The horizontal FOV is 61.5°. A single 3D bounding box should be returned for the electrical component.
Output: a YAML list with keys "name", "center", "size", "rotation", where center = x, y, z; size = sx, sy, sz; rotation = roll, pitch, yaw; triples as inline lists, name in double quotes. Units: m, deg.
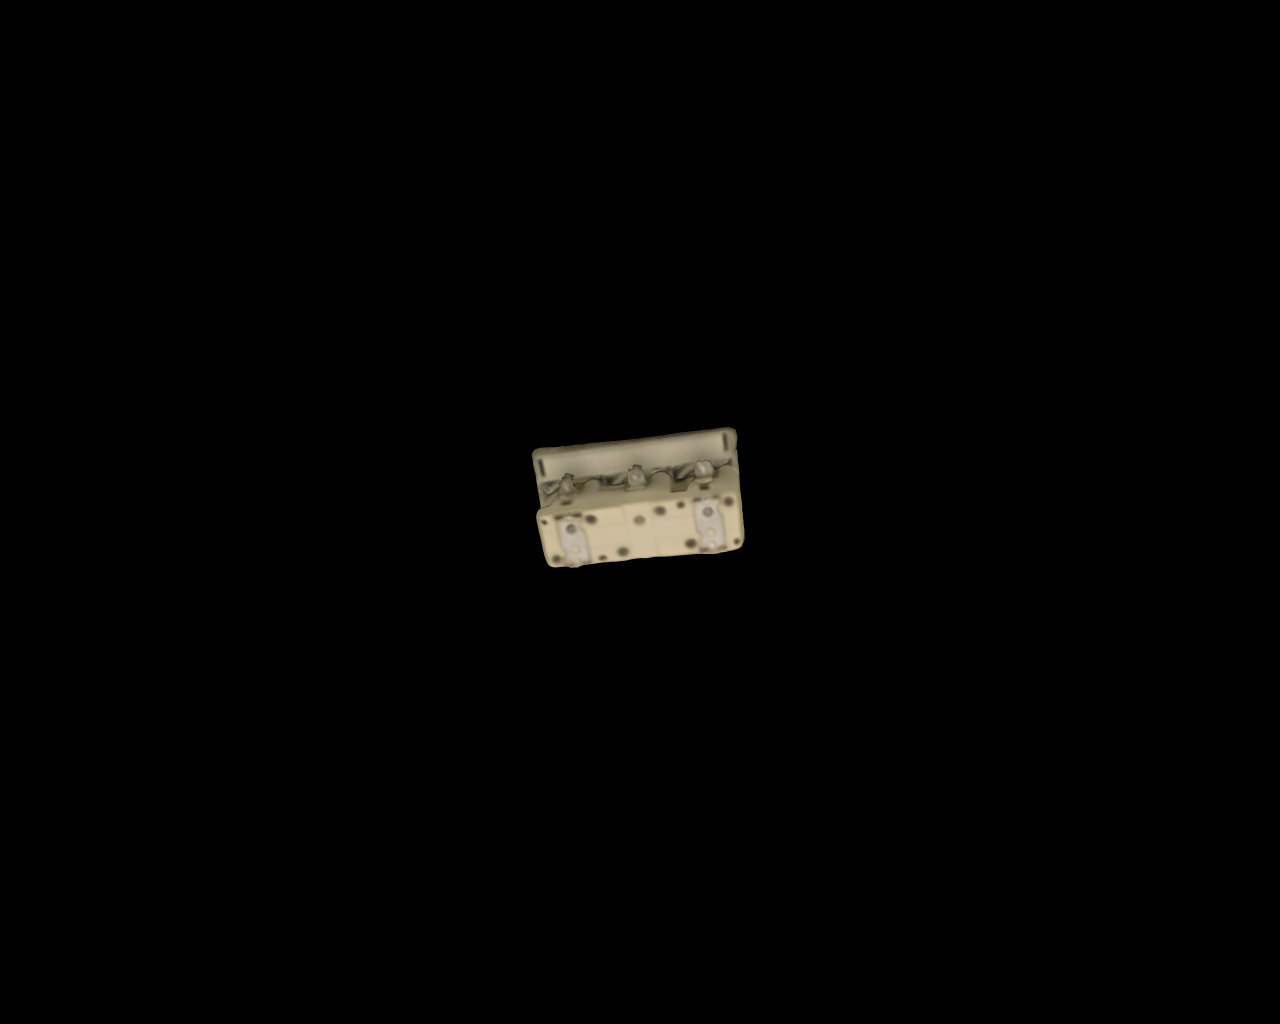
- name: "electrical component"
  center: [0.001, -0.003, 0.650]
  size: [0.121, 0.078, 0.063]
  rotation: [-5, 31, 3]
